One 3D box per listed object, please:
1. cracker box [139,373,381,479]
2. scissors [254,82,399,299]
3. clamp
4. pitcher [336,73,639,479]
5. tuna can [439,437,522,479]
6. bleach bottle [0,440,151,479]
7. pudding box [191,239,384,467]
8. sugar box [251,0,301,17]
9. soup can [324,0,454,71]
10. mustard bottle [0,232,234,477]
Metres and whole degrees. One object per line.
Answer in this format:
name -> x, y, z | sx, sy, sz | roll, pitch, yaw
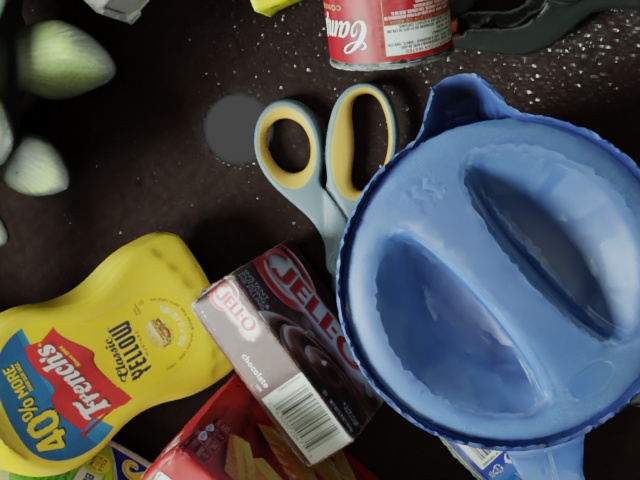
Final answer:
cracker box -> 0.004, 0.176, 0.592 | 0.214, 0.164, 0.072 | 39, 101, 2
scissors -> -0.004, 0.001, 0.649 | 0.096, 0.016, 0.202 | 13, 99, 9
clamp -> 0.136, -0.160, 0.586 | 0.171, 0.039, 0.120 | -16, 118, 8
pitcher -> 0.087, 0.015, 0.523 | 0.145, 0.242, 0.149 | 29, 99, 3
tuna can -> 0.094, 0.108, 0.612 | 0.034, 0.086, 0.086 | -45, 89, 7
bleach bottle -> -0.095, 0.186, 0.648 | 0.251, 0.102, 0.068 | 26, 121, -2
pudding box -> -0.012, 0.061, 0.607 | 0.039, 0.090, 0.113 | -35, 90, 24
sugar box -> 0.030, -0.204, 0.607 | 0.176, 0.048, 0.093 | -21, 96, 11
soup can -> 0.033, -0.147, 0.561 | 0.068, 0.068, 0.102 | -4, 112, 8
mustard bottle -> -0.145, 0.077, 0.604 | 0.191, 0.058, 0.096 | -30, 106, -26
